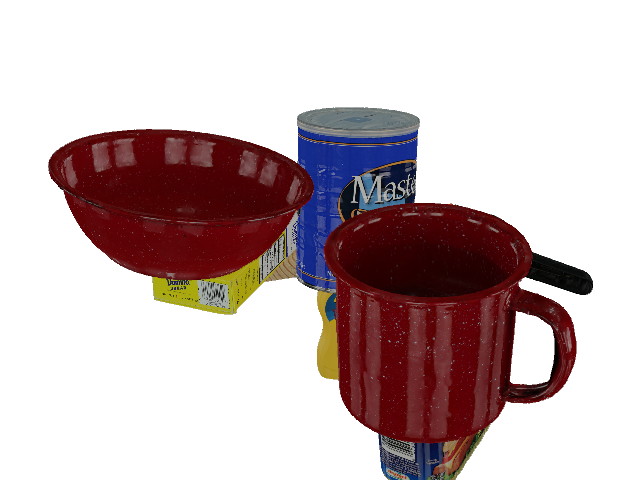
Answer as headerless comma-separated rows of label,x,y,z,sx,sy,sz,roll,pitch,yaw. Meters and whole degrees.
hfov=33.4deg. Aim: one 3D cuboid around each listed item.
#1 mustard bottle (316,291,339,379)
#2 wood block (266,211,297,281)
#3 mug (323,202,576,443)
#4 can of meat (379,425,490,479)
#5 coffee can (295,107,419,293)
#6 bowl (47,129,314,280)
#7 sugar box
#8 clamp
mustard bottle,0.044,0.093,1.445,0.096,0.192,0.058,-2,20,-6
wood block,-0.088,-0.033,1.363,0.090,0.090,0.206,-8,27,-22
mug,0.059,0.041,0.490,0.117,0.081,0.093,12,31,23
can of meat,0.078,0.108,0.718,0.058,0.084,0.101,16,39,29
coffee can,0.030,-0.036,0.909,0.103,0.140,0.103,1,17,0
bowl,-0.087,-0.019,0.662,0.162,0.055,0.162,7,22,-3
sugar box,-0.095,0.014,1.132,0.093,0.048,0.176,10,30,19
clamp,0.186,0.018,1.068,0.120,0.039,0.171,-11,45,-22
